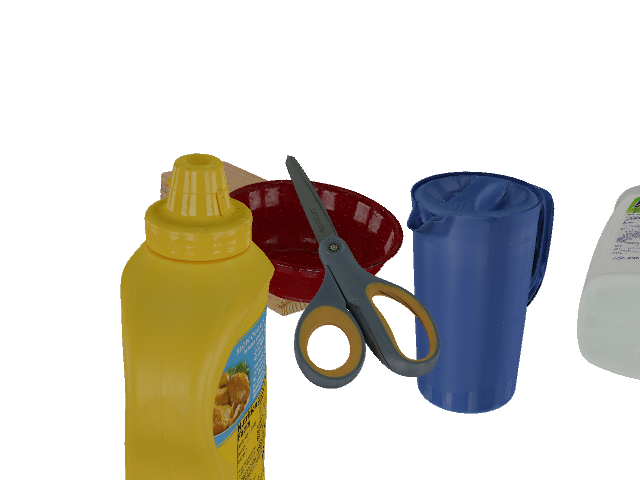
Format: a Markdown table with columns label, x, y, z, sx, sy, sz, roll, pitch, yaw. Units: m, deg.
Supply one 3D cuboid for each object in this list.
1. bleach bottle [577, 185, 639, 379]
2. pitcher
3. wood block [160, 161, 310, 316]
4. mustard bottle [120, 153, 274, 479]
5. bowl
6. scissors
| label | x | y | z | sx | sy | sz | roll | pitch | yaw |
| --- | --- | --- | --- | --- | --- | --- | --- | --- | --- |
| bleach bottle | 0.234 | 0.010 | 0.695 | 0.103 | 0.068 | 0.250 | 9 | 23 | 20 |
| pitcher | 0.169 | 0.054 | 1.138 | 0.149 | 0.243 | 0.145 | 4 | 24 | 10 |
| wood block | -0.073 | -0.007 | 1.121 | 0.090 | 0.090 | 0.206 | -14 | 29 | -42 |
| mustard bottle | -0.049 | 0.058 | 0.435 | 0.058 | 0.192 | 0.096 | 8 | 24 | 10 |
| bowl | -0.012 | 0.007 | 0.917 | 0.162 | 0.055 | 0.162 | 6 | 28 | -3 |
| scissors | -0.003 | 0.021 | 0.684 | 0.096 | 0.016 | 0.202 | -27 | 52 | -21 |
